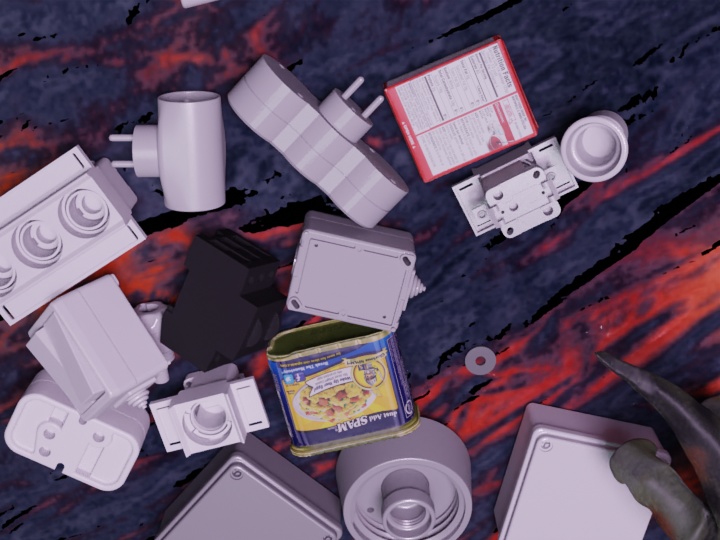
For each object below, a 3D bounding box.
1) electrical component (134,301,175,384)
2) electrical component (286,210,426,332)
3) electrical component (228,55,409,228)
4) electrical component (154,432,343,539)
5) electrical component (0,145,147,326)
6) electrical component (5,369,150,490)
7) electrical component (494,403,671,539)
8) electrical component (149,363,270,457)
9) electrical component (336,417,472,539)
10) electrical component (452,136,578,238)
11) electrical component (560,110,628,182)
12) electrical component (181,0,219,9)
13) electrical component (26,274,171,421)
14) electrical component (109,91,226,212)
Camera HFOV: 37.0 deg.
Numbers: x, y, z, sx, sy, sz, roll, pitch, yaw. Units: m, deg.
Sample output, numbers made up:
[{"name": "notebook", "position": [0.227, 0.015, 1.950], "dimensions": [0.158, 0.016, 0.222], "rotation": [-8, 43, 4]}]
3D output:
[{"name": "electrical component", "position": [-0.154, 0.057, 0.811], "dimensions": [0.035, 0.035, 0.061], "rotation": [-5, 112, 2]}, {"name": "electrical component", "position": [0.000, 0.000, 0.776], "dimensions": [0.096, 0.061, 0.061], "rotation": [12, 110, -5]}, {"name": "electrical component", "position": [-0.016, -0.100, 0.744], "dimensions": [0.138, 0.052, 0.074], "rotation": [42, 105, -14]}, {"name": "electrical component", "position": [-0.087, 0.202, 0.852], "dimensions": [0.109, 0.056, 0.108], "rotation": [39, 106, -13]}, {"name": "electrical component", "position": [-0.222, -0.027, 0.765], "dimensions": [0.121, 0.063, 0.078], "rotation": [-31, 107, 11]}, {"name": "electrical component", "position": [-0.213, 0.118, 0.820], "dimensions": [0.095, 0.059, 0.053], "rotation": [26, 108, -9]}, {"name": "electrical component", "position": [0.171, 0.170, 0.841], "dimensions": [0.109, 0.056, 0.108], "rotation": [12, 110, -5]}, {"name": "electrical component", "position": [-0.112, 0.103, 0.812], "dimensions": [0.081, 0.063, 0.042], "rotation": [-14, 108, 5]}, {"name": "electrical component", "position": [0.036, 0.174, 0.833], "dimensions": [0.108, 0.060, 0.108], "rotation": [-1, 118, -2]}, {"name": "electrical component", "position": [0.111, -0.055, 0.755], "dimensions": [0.081, 0.063, 0.042], "rotation": [-27, 109, 9]}, {"name": "electrical component", "position": [0.165, -0.089, 0.741], "dimensions": [0.044, 0.065, 0.044], "rotation": [6, 108, 17]}, {"name": "electrical component", "position": [-0.087, -0.198, 0.715], "dimensions": [0.065, 0.044, 0.044], "rotation": [-4, 110, -3]}, {"name": "electrical component", "position": [-0.188, 0.063, 0.773], "dimensions": [0.096, 0.061, 0.062], "rotation": [56, 139, 4]}, {"name": "electrical component", "position": [-0.136, -0.084, 0.754], "dimensions": [0.079, 0.044, 0.077], "rotation": [0, 110, 0]}]
